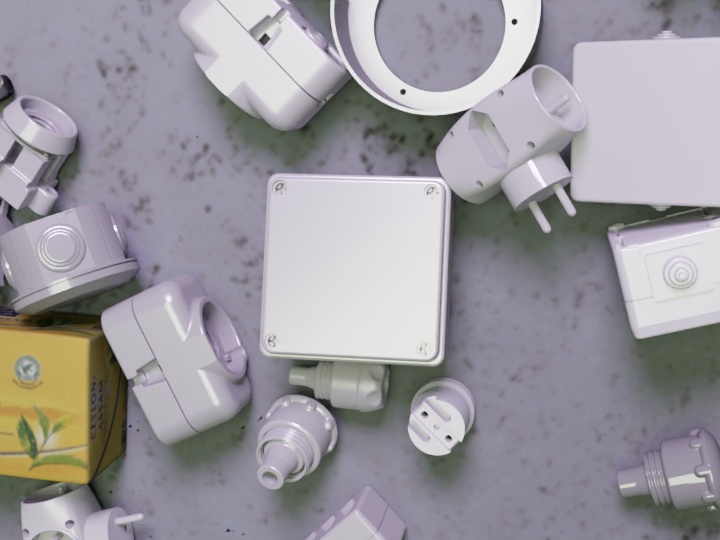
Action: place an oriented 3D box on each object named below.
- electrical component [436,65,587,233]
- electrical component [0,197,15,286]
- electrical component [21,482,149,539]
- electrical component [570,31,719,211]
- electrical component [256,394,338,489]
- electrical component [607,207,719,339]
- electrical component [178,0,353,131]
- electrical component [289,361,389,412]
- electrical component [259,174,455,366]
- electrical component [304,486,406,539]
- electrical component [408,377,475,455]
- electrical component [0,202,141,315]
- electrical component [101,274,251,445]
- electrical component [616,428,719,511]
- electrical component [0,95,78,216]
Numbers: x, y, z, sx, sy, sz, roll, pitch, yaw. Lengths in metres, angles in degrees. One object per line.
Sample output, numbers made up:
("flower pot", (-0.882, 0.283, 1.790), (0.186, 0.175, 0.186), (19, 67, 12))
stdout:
("electrical component", (0.092, -0.059, 0.598), (0.077, 0.043, 0.079), (-38, 76, 40))
("electrical component", (-0.295, -0.019, 0.690), (0.121, 0.063, 0.078), (-5, 58, 11))
("electrical component", (-0.178, 0.180, 0.717), (0.079, 0.044, 0.077), (-13, 96, 12))
("electrical component", (0.168, -0.082, 0.599), (0.100, 0.048, 0.099), (5, 100, 30))
("electrical component", (-0.044, 0.111, 0.670), (0.048, 0.062, 0.048), (9, 119, 16))
("electrical component", (0.176, 0.004, 0.599), (0.062, 0.096, 0.061), (-13, 97, 12))
("electrical component", (-0.058, -0.131, 0.641), (0.059, 0.054, 0.095), (-44, 90, 14))
("electrical component", (-0.014, 0.069, 0.676), (0.061, 0.035, 0.035), (5, 100, 12))
("electrical component", (0.000, 0.000, 0.642), (0.109, 0.056, 0.108), (2, 88, 10))
("electrical component", (-0.002, 0.197, 0.687), (0.083, 0.047, 0.075), (-43, 89, 13))
("electrical component", (0.049, 0.091, 0.662), (0.040, 0.046, 0.040), (1, 98, 10))
("electrical component", (-0.182, -0.006, 0.671), (0.080, 0.080, 0.051), (-20, 90, 13))
("electrical component", (-0.112, 0.054, 0.680), (0.059, 0.054, 0.095), (-25, 94, 13))
("electrical component", (0.186, 0.123, 0.644), (0.062, 0.048, 0.048), (-14, 96, 19))
("electrical component", (-0.211, -0.076, 0.682), (0.066, 0.048, 0.055), (39, 111, 2))
